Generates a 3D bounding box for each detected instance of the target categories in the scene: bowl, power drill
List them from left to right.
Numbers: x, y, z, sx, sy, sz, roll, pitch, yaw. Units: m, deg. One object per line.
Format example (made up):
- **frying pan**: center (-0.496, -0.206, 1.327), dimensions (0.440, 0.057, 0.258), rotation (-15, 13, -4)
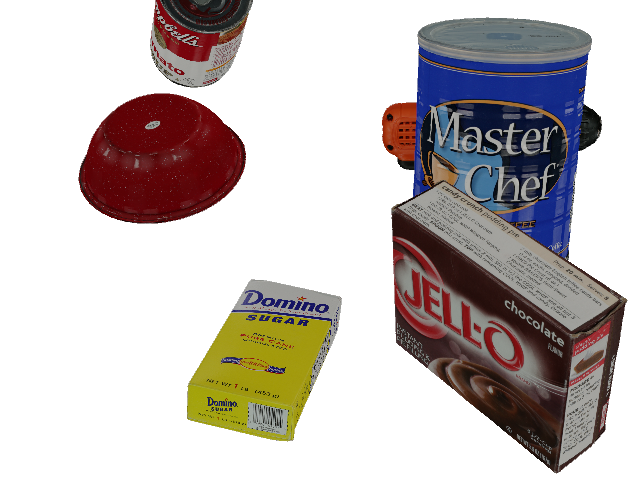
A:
- **bowl**: center (-0.153, -0.090, 1.004), dimensions (0.162, 0.162, 0.055), rotation (-3, -45, 3)
- **power drill**: center (0.146, -0.031, 0.926), dimensions (0.184, 0.188, 0.057), rotation (1, 15, 8)

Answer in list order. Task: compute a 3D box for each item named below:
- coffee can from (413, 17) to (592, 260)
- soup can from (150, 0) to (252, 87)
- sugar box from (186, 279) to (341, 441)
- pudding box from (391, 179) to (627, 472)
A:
- **coffee can**: center (0.109, -0.059, 0.662), dimensions (0.103, 0.140, 0.103), rotation (0, 22, 0)
- **soup can**: center (-0.090, -0.164, 0.793), dimensions (0.068, 0.068, 0.102), rotation (0, -15, -13)
- **sugar box**: center (-0.046, 0.100, 0.945), dimensions (0.093, 0.048, 0.176), rotation (11, 33, 9)
- **pudding box**: center (0.081, 0.037, 0.487), dimensions (0.039, 0.090, 0.114), rotation (-32, 48, -26)
